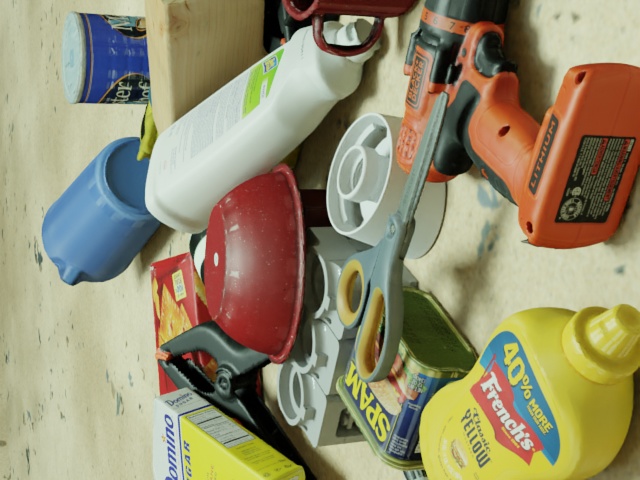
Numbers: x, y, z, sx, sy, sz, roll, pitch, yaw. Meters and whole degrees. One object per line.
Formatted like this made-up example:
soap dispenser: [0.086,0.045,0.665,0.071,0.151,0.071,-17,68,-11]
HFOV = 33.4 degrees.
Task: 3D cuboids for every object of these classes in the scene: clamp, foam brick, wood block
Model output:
clamp: [-0.073,0.139,0.981,0.210,0.036,0.164,6,100,41]
foam brick: [-0.006,0.001,0.879,0.053,0.051,0.078,-136,50,-58]
clamp: [-0.046,-0.216,0.971,0.120,0.039,0.171,104,154,-54]
wood block: [-0.108,-0.169,0.985,0.206,0.090,0.090,95,157,-51]

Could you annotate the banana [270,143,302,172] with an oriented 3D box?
banana: [-0.051,-0.070,0.991,0.198,0.037,0.069,127,135,-54]

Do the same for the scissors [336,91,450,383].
scissors: [0.042,-0.006,0.690,0.096,0.016,0.202,-137,52,-61]

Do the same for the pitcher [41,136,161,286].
pitcher: [-0.261,-0.049,1.365,0.243,0.144,0.149,-35,72,58]

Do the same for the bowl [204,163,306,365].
bowl: [-0.057,0.018,0.848,0.162,0.055,0.162,-178,90,-74]

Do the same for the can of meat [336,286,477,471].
can of meat: [0.060,0.093,0.736,0.102,0.057,0.084,-124,42,-50]

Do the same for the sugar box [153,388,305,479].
sugar box: [-0.085,0.209,0.945,0.176,0.048,0.093,22,116,43]

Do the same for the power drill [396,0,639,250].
power drill: [0.112,-0.093,0.612,0.188,0.057,0.184,-127,41,-55]

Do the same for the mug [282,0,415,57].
mug: [0.023,-0.191,0.766,0.093,0.081,0.117,-159,70,-64]

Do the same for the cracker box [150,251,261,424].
cracker box: [-0.124,0.120,1.122,0.164,0.072,0.214,168,98,-66]

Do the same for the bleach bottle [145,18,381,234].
bleach bottle: [-0.047,-0.100,0.883,0.251,0.068,0.102,-30,44,41]

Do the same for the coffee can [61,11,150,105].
coffee can: [-0.215,-0.205,1.217,0.103,0.140,0.103,178,90,-66]

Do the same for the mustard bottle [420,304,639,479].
mustard bottle: [0.122,0.093,0.597,0.192,0.058,0.096,120,139,-49]

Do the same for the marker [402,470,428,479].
marker: [0.065,0.159,0.772,0.020,0.020,0.121,116,143,-46]
